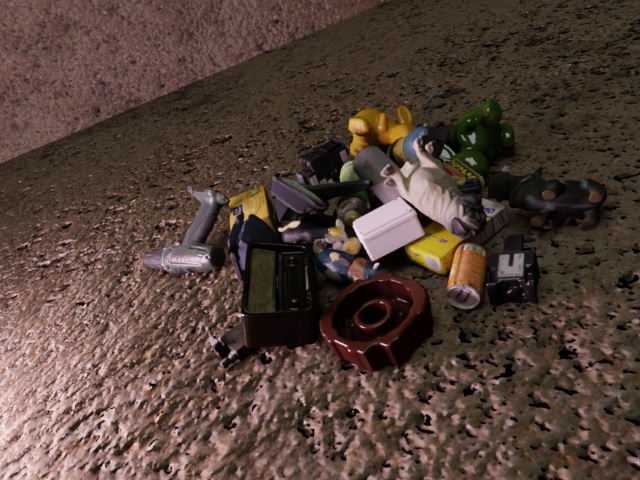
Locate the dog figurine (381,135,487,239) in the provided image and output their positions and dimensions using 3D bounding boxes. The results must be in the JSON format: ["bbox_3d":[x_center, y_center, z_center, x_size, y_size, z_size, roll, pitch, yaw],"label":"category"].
[{"bbox_3d":[0.216,-0.073,0.961,0.121,0.191,0.172,-45,-15,20],"label":"dog figurine"}]

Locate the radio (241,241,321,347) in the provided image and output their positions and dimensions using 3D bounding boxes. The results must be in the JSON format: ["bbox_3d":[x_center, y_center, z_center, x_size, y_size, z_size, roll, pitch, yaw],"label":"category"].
[{"bbox_3d":[-0.071,0.090,0.965,0.131,0.073,0.230,1,33,-5],"label":"radio"}]

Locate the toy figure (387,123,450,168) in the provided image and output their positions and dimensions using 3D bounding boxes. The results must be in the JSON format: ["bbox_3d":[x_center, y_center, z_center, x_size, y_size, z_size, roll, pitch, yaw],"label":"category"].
[{"bbox_3d":[0.201,-0.190,1.118,0.082,0.089,0.180,-36,-2,-13],"label":"toy figure"}]

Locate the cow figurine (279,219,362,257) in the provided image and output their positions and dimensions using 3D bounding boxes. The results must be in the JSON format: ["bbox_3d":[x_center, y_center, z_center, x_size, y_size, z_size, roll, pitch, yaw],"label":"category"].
[{"bbox_3d":[-0.001,-0.005,1.070,0.167,0.098,0.068,-6,36,35],"label":"cow figurine"}]

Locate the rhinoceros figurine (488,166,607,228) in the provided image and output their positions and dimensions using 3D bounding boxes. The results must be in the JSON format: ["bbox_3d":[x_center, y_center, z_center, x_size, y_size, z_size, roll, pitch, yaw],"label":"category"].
[{"bbox_3d":[0.387,-0.081,0.916,0.190,0.073,0.112,7,41,15],"label":"rhinoceros figurine"}]

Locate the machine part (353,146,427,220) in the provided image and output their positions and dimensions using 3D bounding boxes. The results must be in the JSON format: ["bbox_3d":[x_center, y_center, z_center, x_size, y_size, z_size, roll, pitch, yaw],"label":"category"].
[{"bbox_3d":[0.142,-0.121,1.122,0.079,0.079,0.243,-30,53,-9],"label":"machine part"}]

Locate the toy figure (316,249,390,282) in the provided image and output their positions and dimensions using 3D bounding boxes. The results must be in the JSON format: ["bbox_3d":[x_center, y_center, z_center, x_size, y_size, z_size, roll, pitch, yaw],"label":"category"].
[{"bbox_3d":[0.061,0.056,0.976,0.155,0.064,0.057,18,90,43],"label":"toy figure"}]

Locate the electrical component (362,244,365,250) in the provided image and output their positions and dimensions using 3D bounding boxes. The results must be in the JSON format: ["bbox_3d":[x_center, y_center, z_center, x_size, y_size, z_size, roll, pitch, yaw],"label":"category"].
[{"bbox_3d":[0.121,-0.014,1.078,0.063,0.021,0.094,-1,40,34],"label":"electrical component"}]

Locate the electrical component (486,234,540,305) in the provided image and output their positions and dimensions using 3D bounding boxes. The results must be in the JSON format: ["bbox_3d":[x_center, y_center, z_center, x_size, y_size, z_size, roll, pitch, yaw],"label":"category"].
[{"bbox_3d":[0.303,0.045,0.845,0.075,0.047,0.119,-8,35,24],"label":"electrical component"}]

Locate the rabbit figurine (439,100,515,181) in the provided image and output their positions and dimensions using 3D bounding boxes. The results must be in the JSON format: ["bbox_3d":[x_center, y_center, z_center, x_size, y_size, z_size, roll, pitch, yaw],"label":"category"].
[{"bbox_3d":[0.316,-0.192,1.135,0.159,0.121,0.170,-4,51,35],"label":"rabbit figurine"}]

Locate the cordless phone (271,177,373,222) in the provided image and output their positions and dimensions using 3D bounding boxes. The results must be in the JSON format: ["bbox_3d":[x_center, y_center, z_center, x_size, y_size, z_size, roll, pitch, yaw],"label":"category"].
[{"bbox_3d":[0.009,-0.094,1.067,0.184,0.088,0.146,-9,-1,15],"label":"cordless phone"}]

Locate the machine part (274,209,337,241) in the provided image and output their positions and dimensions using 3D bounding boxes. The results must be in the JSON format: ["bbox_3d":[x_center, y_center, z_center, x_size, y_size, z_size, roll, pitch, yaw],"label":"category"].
[{"bbox_3d":[-0.028,-0.033,1.166,0.139,0.084,0.039,-5,11,13],"label":"machine part"}]

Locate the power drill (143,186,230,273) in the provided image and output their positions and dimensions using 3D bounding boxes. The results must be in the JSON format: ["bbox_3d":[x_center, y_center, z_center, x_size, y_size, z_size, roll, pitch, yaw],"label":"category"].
[{"bbox_3d":[-0.305,-0.021,1.256,0.232,0.085,0.207,8,68,34],"label":"power drill"}]

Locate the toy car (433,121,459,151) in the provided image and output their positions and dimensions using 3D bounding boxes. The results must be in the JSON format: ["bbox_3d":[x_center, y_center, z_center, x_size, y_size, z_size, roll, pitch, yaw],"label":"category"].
[{"bbox_3d":[0.245,-0.207,1.256,0.202,0.053,0.089,-33,53,-12],"label":"toy car"}]

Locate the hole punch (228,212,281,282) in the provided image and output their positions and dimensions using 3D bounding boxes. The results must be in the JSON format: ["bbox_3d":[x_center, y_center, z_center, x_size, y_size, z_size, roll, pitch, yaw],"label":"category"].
[{"bbox_3d":[-0.135,0.013,1.127,0.092,0.115,0.142,-6,35,13],"label":"hole punch"}]

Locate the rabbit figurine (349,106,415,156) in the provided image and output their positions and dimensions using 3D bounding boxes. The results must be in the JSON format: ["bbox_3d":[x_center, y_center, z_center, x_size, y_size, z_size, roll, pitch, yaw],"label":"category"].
[{"bbox_3d":[0.178,-0.265,1.359,0.173,0.121,0.162,21,42,32],"label":"rabbit figurine"}]

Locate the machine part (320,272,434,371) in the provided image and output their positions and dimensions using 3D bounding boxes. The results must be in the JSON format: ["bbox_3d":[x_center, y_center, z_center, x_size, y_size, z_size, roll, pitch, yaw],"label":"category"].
[{"bbox_3d":[0.091,0.128,0.856,0.179,0.056,0.179,-18,32,12],"label":"machine part"}]

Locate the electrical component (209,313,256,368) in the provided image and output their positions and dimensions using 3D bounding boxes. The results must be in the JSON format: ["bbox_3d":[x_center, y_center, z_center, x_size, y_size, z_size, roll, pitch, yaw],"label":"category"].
[{"bbox_3d":[-0.150,0.172,0.957,0.102,0.045,0.078,-35,32,-18],"label":"electrical component"}]

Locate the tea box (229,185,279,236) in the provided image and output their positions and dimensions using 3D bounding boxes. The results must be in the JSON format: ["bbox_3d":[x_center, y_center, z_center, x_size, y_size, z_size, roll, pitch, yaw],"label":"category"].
[{"bbox_3d":[-0.159,-0.054,1.280,0.098,0.068,0.170,-23,32,1],"label":"tea box"}]

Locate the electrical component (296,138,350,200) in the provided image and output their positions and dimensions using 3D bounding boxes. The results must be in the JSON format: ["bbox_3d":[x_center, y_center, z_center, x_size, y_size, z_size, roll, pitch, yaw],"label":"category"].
[{"bbox_3d":[0.012,-0.165,1.288,0.134,0.114,0.058,-33,30,-17],"label":"electrical component"}]
